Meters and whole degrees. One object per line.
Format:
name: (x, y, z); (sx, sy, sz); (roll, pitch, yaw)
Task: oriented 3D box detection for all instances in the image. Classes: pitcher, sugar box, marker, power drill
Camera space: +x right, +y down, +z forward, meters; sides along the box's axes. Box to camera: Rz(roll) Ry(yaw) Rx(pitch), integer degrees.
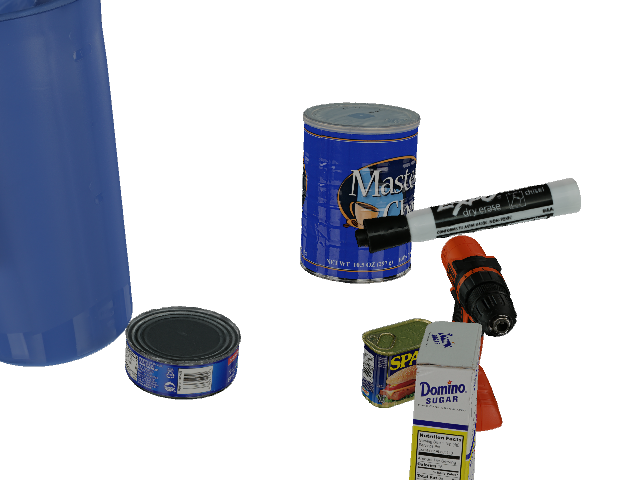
pitcher: (-0.196, -0.040, 0.675); (0.149, 0.243, 0.145); (-8, 27, -8)
sugar box: (0.086, 0.153, 0.750); (0.048, 0.176, 0.093); (2, 14, 11)
marker: (0.078, -0.013, 0.572); (0.121, 0.020, 0.020); (-12, 0, -1)
power drill: (0.169, 0.108, 1.149); (0.057, 0.188, 0.184); (-2, 24, -4)

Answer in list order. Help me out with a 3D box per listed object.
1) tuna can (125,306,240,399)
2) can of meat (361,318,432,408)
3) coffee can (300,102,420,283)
tuna can: (-0.104, 0.084, 0.802); (0.086, 0.034, 0.086); (5, 24, -3)
can of meat: (0.101, 0.154, 1.337); (0.101, 0.084, 0.058); (-12, 29, -29)
coffee can: (0.034, -0.045, 0.954); (0.103, 0.140, 0.103); (2, 18, -1)
